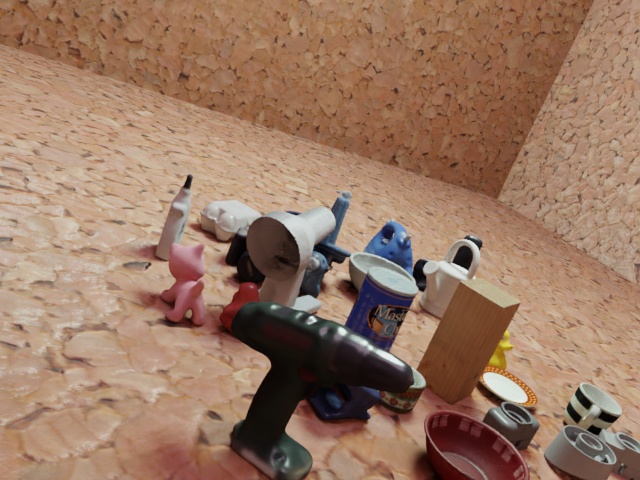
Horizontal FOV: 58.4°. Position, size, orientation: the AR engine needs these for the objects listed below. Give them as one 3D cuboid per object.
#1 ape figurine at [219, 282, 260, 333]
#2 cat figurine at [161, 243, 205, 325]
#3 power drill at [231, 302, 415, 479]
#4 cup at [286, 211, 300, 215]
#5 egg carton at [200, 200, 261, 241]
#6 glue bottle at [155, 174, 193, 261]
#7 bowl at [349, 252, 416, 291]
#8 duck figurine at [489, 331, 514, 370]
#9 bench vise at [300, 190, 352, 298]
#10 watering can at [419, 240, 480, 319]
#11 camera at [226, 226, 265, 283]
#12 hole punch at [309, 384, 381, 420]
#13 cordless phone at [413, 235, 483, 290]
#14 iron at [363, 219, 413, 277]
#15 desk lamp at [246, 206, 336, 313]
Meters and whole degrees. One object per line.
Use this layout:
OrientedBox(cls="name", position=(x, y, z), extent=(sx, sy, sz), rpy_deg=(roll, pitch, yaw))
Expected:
OrientedBox(cls="ape figurine", position=(-0.128, 0.112, 0.967), extent=(0.078, 0.092, 0.076), rpy_deg=(5, 24, -43))
OrientedBox(cls="cat figurine", position=(-0.220, 0.062, 0.963), extent=(0.067, 0.118, 0.127), rpy_deg=(10, 21, -32))
OrientedBox(cls="power drill", position=(-0.021, 0.183, 0.693), extent=(0.229, 0.208, 0.076), rpy_deg=(29, 19, 21))
OrientedBox(cls="cup", position=(-0.062, -0.009, 1.393), extent=(0.091, 0.095, 0.118), rpy_deg=(23, 18, 5))
OrientedBox(cls="egg carton", position=(-0.210, -0.047, 1.371), extent=(0.107, 0.069, 0.151), rpy_deg=(30, 19, 23))
OrientedBox(cls="glue bottle", position=(-0.279, -0.049, 1.125), extent=(0.037, 0.173, 0.078), rpy_deg=(19, 18, -8))
OrientedBox(cls="bowl", position=(0.134, 0.098, 1.344), extent=(0.167, 0.075, 0.167), rpy_deg=(20, 18, -6))
OrientedBox(cls="duck figurine", position=(0.372, 0.223, 1.242), extent=(0.078, 0.086, 0.104), rpy_deg=(6, 24, -41))
OrientedBox(cls="bench vise", position=(0.023, 0.008, 1.236), extent=(0.122, 0.220, 0.207), rpy_deg=(18, 18, -11))
OrientedBox(cls="watering can", position=(0.321, 0.091, 1.388), extent=(0.100, 0.194, 0.173), rpy_deg=(32, 20, 30))
OrientedBox(cls="camera", position=(-0.129, 0.029, 1.194), extent=(0.143, 0.101, 0.137), rpy_deg=(25, 18, 11))
OrientedBox(cls="hole punch", position=(0.037, 0.210, 0.875), extent=(0.101, 0.091, 0.108), rpy_deg=(10, 21, -33))
OrientedBox(cls="cordless phone", position=(0.339, 0.056, 1.525), extent=(0.147, 0.185, 0.094), rpy_deg=(21, 18, -1))
OrientedBox(cls="iron", position=(0.189, 0.010, 1.557), extent=(0.119, 0.141, 0.258), rpy_deg=(17, 18, -14))
OrientedBox(cls="desk lamp", position=(-0.054, 0.039, 1.066), extent=(0.117, 0.213, 0.204), rpy_deg=(29, 19, 22))
